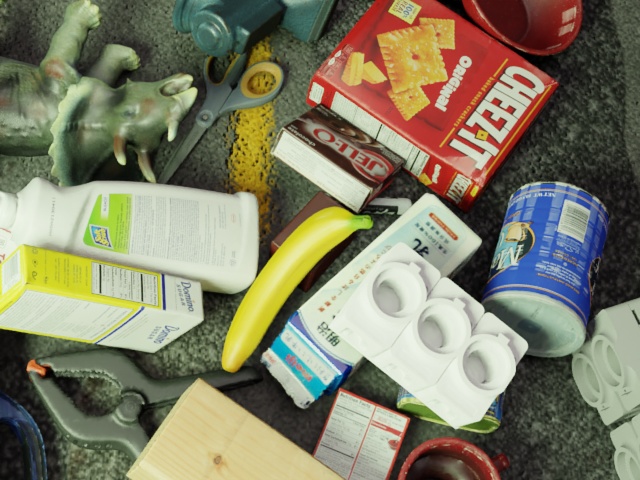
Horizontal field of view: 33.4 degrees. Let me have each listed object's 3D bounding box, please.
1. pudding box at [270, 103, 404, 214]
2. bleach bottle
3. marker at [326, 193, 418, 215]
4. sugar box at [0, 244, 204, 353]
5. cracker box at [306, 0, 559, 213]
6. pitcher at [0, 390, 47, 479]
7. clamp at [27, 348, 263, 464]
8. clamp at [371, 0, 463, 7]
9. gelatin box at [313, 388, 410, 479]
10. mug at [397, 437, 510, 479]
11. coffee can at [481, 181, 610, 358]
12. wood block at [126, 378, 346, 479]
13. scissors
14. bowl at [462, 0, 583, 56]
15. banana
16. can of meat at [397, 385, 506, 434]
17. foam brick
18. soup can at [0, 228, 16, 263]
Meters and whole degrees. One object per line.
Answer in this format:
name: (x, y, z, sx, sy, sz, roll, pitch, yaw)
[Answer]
pudding box: (0.019, -0.084, 1.084, 0.113, 0.039, 0.089, 33, 32, 9)
bleach bottle: (-0.178, -0.015, 0.977, 0.250, 0.068, 0.102, 12, 66, -32)
marker: (0.061, -0.036, 1.100, 0.121, 0.020, 0.020, 3, 66, -6)
sugar box: (-0.201, 0.055, 0.945, 0.175, 0.094, 0.048, 13, 58, -38)
cracker box: (0.119, -0.158, 1.133, 0.214, 0.072, 0.164, 35, 67, 8)
pitcher: (-0.325, 0.169, 0.910, 0.145, 0.149, 0.243, -10, 63, 10)
clamp: (-0.165, 0.150, 0.979, 0.210, 0.036, 0.164, 29, 65, 2)
clamp: (0.093, -0.322, 1.220, 0.171, 0.039, 0.120, -1, 65, -12)
gelatin box: (0.035, 0.192, 0.991, 0.073, 0.030, 0.089, 22, 67, 3)
mug: (0.118, 0.226, 0.957, 0.117, 0.081, 0.093, -29, 73, -18)
coffee can: (0.218, 0.028, 1.037, 0.103, 0.103, 0.140, 20, 58, 2)
wood block: (-0.051, 0.219, 0.914, 0.206, 0.090, 0.090, 36, 65, -3)
scissors: (-0.100, -0.128, 1.122, 0.096, 0.016, 0.201, 14, 65, 0)
bowl: (0.213, -0.268, 1.187, 0.161, 0.055, 0.162, 10, 68, -25)
banana: (-0.031, 0.035, 0.988, 0.037, 0.069, 0.198, 37, 103, -19)
can of meat: (0.128, 0.130, 1.015, 0.102, 0.057, 0.084, 14, 67, -1)
foam brick: (-0.007, 0.001, 1.057, 0.053, 0.051, 0.078, 37, 67, 10)
soup can: (-0.265, 0.008, 1.013, 0.102, 0.068, 0.068, 24, 65, 4)
